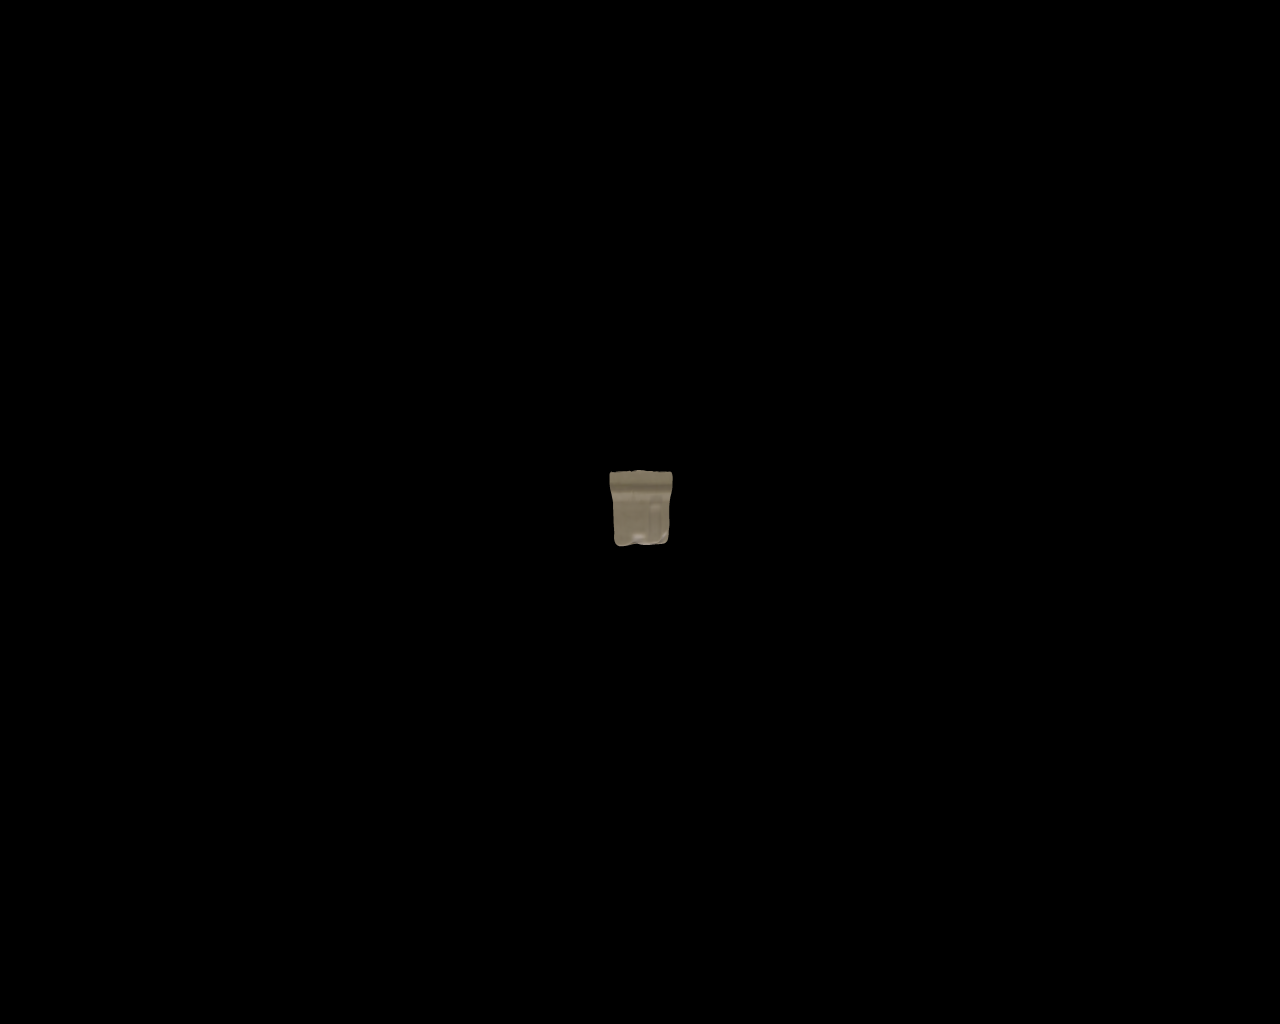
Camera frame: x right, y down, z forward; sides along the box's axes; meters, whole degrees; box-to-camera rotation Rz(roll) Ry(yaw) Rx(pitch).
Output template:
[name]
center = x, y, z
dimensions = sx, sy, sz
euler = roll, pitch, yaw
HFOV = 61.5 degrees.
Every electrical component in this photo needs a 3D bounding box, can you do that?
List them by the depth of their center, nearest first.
[electrical component]
center = 0.001, -0.003, 0.650
dimensions = 0.040, 0.046, 0.040
euler = 0, 2, 0
